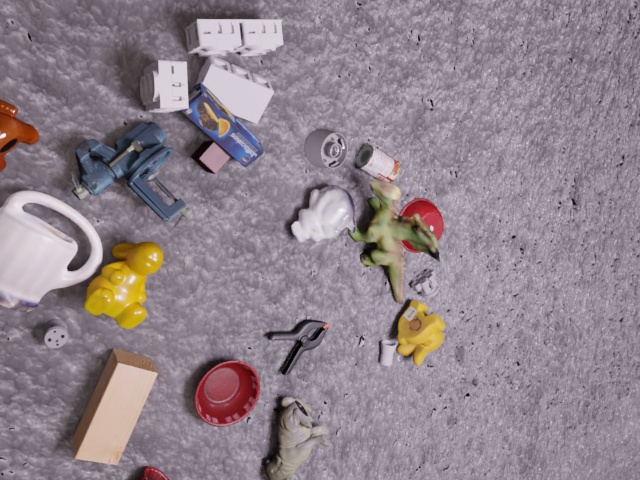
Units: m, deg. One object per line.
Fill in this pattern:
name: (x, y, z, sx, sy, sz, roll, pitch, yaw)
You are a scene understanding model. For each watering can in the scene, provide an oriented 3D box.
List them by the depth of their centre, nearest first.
watering can: (-0.589, -0.002, 0.958, 0.343, 0.104, 0.226, 37, 80, -31)

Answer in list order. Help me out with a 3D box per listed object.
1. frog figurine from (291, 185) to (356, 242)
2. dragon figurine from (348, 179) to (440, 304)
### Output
frog figurine: (0.004, -0.064, 1.276, 0.160, 0.120, 0.139, -12, 71, -18)
dragon figurine: (0.208, 0.015, 1.328, 0.124, 0.243, 0.405, -36, 111, -23)
